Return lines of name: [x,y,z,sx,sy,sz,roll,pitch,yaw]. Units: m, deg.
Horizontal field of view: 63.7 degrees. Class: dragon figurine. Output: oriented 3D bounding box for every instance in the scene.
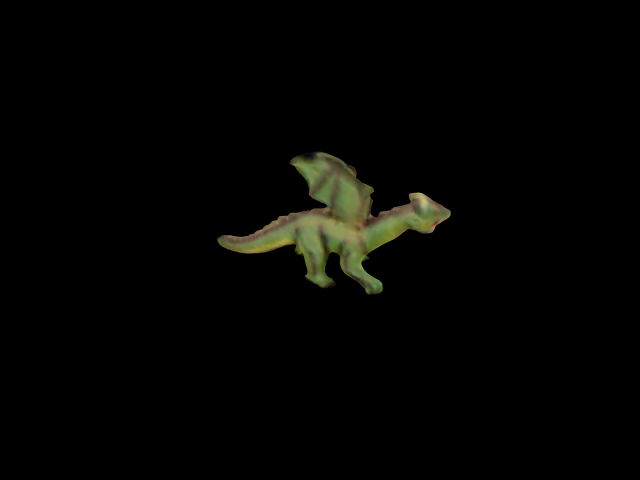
dragon figurine: [0.003,-0.043,0.850,0.411,0.237,0.125,8,37,11]
